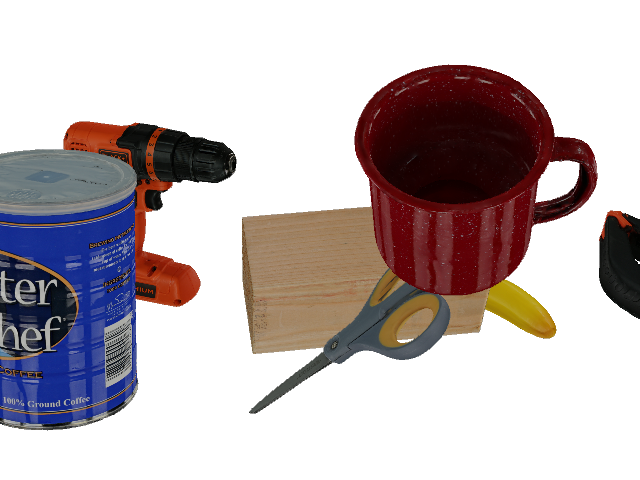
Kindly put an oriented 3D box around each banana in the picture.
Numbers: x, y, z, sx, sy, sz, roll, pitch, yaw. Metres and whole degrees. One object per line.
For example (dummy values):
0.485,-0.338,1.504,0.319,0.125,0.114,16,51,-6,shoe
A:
0.152,0.057,1.100,0.198,0.037,0.069,11,50,24,banana

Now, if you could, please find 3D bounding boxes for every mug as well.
0.078,-0.027,0.531,0.117,0.093,0.081,-6,-37,2,mug

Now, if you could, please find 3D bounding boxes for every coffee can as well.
-0.161,0.027,0.639,0.103,0.140,0.103,3,21,-1,coffee can

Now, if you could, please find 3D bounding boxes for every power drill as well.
-0.167,-0.028,1.085,0.185,0.188,0.057,11,29,21,power drill

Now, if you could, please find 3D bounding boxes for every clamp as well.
0.252,0.042,0.714,0.120,0.039,0.171,-2,45,-19,clamp

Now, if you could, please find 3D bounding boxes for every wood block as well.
0.037,0.032,0.949,0.206,0.091,0.090,-5,-44,-8,wood block

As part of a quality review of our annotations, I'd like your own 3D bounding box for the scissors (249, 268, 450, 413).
0.022,0.081,0.736,0.016,0.202,0.096,35,18,-27,scissors
